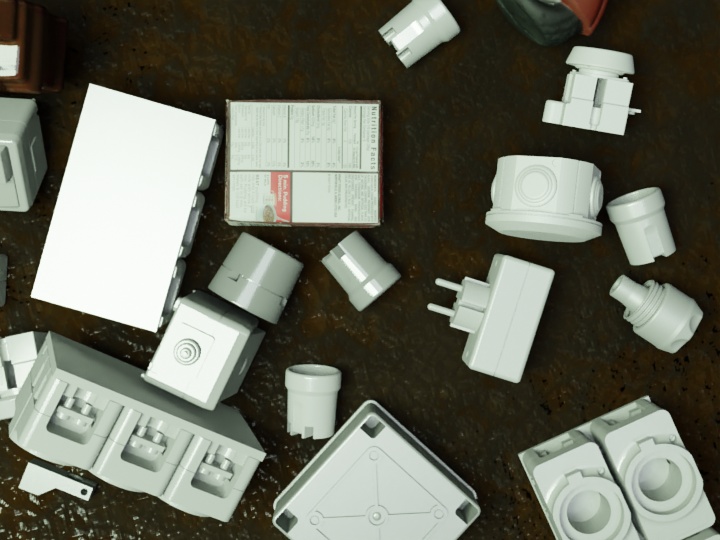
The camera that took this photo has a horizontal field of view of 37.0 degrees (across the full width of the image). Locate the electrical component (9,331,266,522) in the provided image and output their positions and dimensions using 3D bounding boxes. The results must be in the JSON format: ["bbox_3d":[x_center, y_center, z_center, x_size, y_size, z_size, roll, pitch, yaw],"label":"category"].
[{"bbox_3d":[-0.152,0.109,0.725,0.150,0.089,0.061,27,93,-22],"label":"electrical component"}]

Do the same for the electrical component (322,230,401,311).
[{"bbox_3d":[0.000,0.000,0.771,0.040,0.040,0.046,-41,87,1],"label":"electrical component"}]

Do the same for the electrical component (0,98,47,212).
[{"bbox_3d":[-0.272,-0.079,0.739,0.096,0.061,0.061,3,131,-1],"label":"electrical component"}]

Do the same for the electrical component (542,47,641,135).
[{"bbox_3d":[0.168,-0.128,0.765,0.066,0.048,0.055,9,100,-1],"label":"electrical component"}]

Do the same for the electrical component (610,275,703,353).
[{"bbox_3d":[0.210,0.027,0.773,0.062,0.043,0.043,33,92,-1],"label":"electrical component"}]

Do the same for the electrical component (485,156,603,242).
[{"bbox_3d":[0.130,-0.049,0.751,0.080,0.080,0.051,7,87,-1],"label":"electrical component"}]

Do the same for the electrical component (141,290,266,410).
[{"bbox_3d":[-0.105,0.056,0.742,0.061,0.096,0.061,26,92,-2],"label":"electrical component"}]

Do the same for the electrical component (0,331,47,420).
[{"bbox_3d":[-0.244,0.076,0.767,0.066,0.048,0.055,-12,85,0],"label":"electrical component"}]

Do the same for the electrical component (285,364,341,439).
[{"bbox_3d":[-0.034,0.094,0.774,0.040,0.040,0.046,3,97,-1],"label":"electrical component"}]

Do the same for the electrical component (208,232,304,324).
[{"bbox_3d":[-0.072,0.005,0.762,0.055,0.055,0.047,29,88,-2],"label":"electrical component"}]

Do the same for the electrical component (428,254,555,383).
[{"bbox_3d":[0.087,0.028,0.769,0.076,0.047,0.083,17,92,-2],"label":"electrical component"}]

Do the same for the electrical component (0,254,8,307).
[{"bbox_3d":[-0.297,-0.013,0.760,0.083,0.047,0.075,4,93,-1],"label":"electrical component"}]

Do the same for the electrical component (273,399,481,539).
[{"bbox_3d":[0.011,0.169,0.769,0.109,0.056,0.108,42,91,-2],"label":"electrical component"}]

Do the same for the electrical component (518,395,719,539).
[{"bbox_3d":[0.204,0.200,0.772,0.105,0.060,0.186,-25,93,0],"label":"electrical component"}]

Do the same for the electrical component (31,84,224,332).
[{"bbox_3d":[-0.160,-0.043,0.754,0.089,0.061,0.150,16,92,-2],"label":"electrical component"}]

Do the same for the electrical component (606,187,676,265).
[{"bbox_3d":[0.203,-0.031,0.773,0.040,0.040,0.046,-21,99,0],"label":"electrical component"}]

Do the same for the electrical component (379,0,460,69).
[{"bbox_3d":[0.042,-0.171,0.764,0.046,0.040,0.040,-38,93,7],"label":"electrical component"}]
